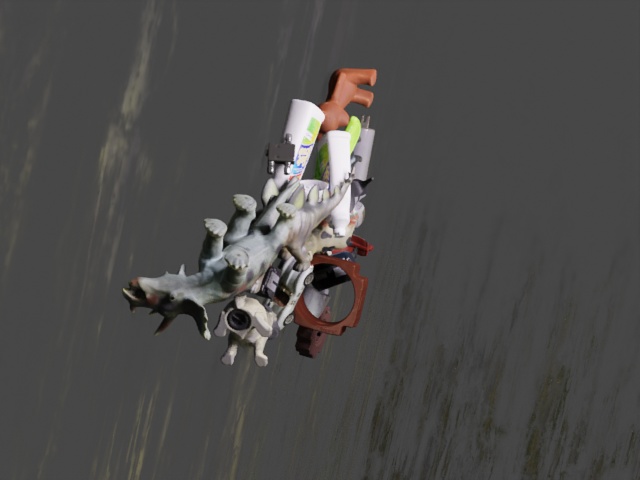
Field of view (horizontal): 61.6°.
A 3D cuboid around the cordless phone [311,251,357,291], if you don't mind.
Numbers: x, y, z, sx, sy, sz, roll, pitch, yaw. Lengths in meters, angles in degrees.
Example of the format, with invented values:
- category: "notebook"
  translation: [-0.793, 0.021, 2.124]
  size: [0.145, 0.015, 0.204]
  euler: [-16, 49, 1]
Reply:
- category: "cordless phone"
  translation: [0.046, 0.098, 1.608]
  size: [0.184, 0.147, 0.088]
  euler: [36, 34, -78]

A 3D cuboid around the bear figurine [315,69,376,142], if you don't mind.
- category: "bear figurine"
  translation: [0.057, -0.338, 1.353]
  size: [0.120, 0.132, 0.196]
  euler: [93, 12, -60]

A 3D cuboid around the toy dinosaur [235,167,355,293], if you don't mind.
- category: "toy dinosaur"
  translation: [-0.071, -0.030, 1.144]
  size: [0.471, 0.105, 0.198]
  euler: [-31, 130, -43]

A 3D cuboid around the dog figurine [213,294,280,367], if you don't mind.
- category: "dog figurine"
  translation: [-0.148, 0.167, 1.185]
  size: [0.190, 0.121, 0.172]
  euler: [-69, 169, -68]

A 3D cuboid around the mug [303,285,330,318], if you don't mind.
- category: "mug"
  translation: [-0.026, 0.196, 1.575]
  size: [0.107, 0.081, 0.109]
  euler: [-64, 169, -3]

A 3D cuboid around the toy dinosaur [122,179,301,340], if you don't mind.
- category: "toy dinosaur"
  translation: [-0.146, 0.034, 0.945]
  size: [0.405, 0.131, 0.192]
  euler: [-38, 161, -53]

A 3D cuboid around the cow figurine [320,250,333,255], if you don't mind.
- category: "cow figurine"
  translation: [0.010, -0.003, 1.537]
  size: [0.098, 0.068, 0.167]
  euler: [-57, 151, -26]

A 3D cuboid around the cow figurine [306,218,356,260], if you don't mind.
- category: "cow figurine"
  translation: [-0.003, -0.004, 1.412]
  size: [0.195, 0.086, 0.127]
  euler: [-4, 108, -38]

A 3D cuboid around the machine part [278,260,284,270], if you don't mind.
- category: "machine part"
  translation: [-0.088, 0.014, 1.316]
  size: [0.084, 0.039, 0.138]
  euler: [-62, 156, -50]

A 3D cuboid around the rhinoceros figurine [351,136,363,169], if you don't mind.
- category: "rhinoceros figurine"
  translation: [0.074, -0.219, 1.567]
  size: [0.112, 0.073, 0.190]
  euler: [-58, 154, -46]

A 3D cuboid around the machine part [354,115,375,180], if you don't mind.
- category: "machine part"
  translation: [0.118, -0.262, 1.661]
  size: [0.079, 0.079, 0.243]
  euler: [-23, 124, -67]

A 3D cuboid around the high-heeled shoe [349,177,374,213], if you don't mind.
- category: "high-heeled shoe"
  translation: [0.050, -0.107, 1.460]
  size: [0.249, 0.086, 0.145]
  euler: [-33, -178, -35]

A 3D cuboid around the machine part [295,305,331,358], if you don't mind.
- category: "machine part"
  translation: [-0.018, 0.283, 1.679]
  size: [0.179, 0.056, 0.179]
  euler: [15, 90, -72]

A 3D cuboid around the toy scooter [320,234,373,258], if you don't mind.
- category: "toy scooter"
  translation: [0.090, 0.029, 1.691]
  size: [0.184, 0.135, 0.075]
  euler: [-45, 145, -55]

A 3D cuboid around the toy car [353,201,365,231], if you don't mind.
- category: "toy car"
  translation: [0.086, -0.079, 1.658]
  size: [0.162, 0.103, 0.109]
  euler: [-44, 144, -55]

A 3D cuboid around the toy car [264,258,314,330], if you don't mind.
- category: "toy car"
  translation: [-0.079, 0.126, 1.299]
  size: [0.056, 0.074, 0.201]
  euler: [5, 115, -53]

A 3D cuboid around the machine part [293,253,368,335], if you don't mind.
- category: "machine part"
  translation: [0.021, 0.146, 1.467]
  size: [0.087, 0.202, 0.201]
  euler: [2, 100, -75]

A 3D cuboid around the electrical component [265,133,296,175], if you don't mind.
- category: "electrical component"
  translation: [-0.084, -0.184, 1.146]
  size: [0.021, 0.063, 0.094]
  euler: [108, -14, -77]

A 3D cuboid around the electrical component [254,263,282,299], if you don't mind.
- category: "electrical component"
  translation: [-0.125, 0.098, 1.252]
  size: [0.119, 0.048, 0.075]
  euler: [60, 46, -62]
